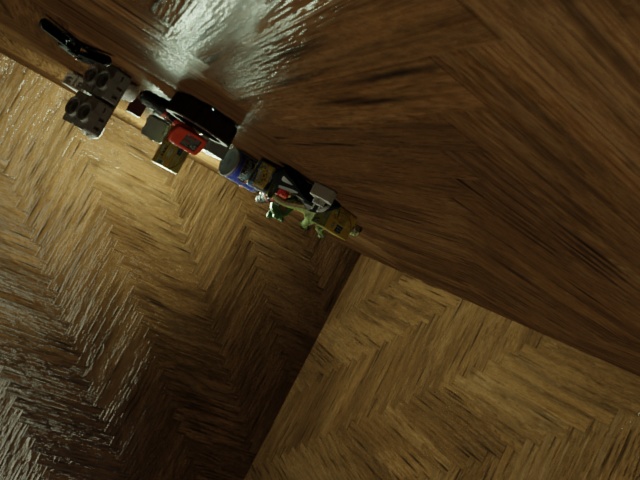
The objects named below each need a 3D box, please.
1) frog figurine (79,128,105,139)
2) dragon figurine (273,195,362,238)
[{"bbox_3d":[-0.943,-0.482,2.115,0.137,0.120,0.163,-7,43,13],"label":"frog figurine"},{"bbox_3d":[0.006,-0.106,2.107,0.406,0.124,0.242,27,-19,-33],"label":"dragon figurine"}]
